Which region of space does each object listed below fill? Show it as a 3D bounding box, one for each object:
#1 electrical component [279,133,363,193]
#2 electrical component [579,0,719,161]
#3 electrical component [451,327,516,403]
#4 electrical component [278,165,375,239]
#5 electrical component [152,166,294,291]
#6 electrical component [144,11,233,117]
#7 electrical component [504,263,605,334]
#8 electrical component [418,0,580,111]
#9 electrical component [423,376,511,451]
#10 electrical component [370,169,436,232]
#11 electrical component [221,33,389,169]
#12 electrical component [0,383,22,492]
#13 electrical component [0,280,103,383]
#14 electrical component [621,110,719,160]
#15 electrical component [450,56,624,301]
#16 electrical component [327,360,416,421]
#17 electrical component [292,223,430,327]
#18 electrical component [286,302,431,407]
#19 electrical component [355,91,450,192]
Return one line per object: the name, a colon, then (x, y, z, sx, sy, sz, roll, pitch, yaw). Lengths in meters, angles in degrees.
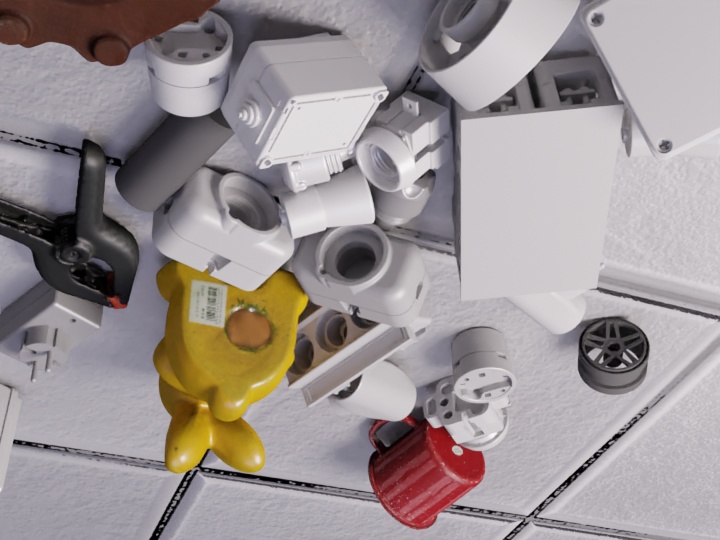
electrical component: (-0.027, -0.083, 0.757, 0.062, 0.048, 0.048, -13, 139, -1)
electrical component: (0.210, -0.142, 0.666, 0.109, 0.056, 0.108, -27, 98, 24)
electrical component: (0.109, 0.084, 0.962, 0.055, 0.047, 0.055, -3, 140, -2)
electrical component: (-0.027, -0.047, 0.783, 0.065, 0.044, 0.044, -16, 140, -8)
electrical component: (-0.098, -0.033, 0.800, 0.095, 0.053, 0.059, 26, 131, -31)
electrical component: (-0.109, -0.131, 0.685, 0.055, 0.055, 0.047, 1, 143, -7)
electrical component: (0.162, 0.009, 0.883, 0.079, 0.043, 0.077, -32, 133, 28)
electrical component: (0.085, -0.145, 0.658, 0.064, 0.099, 0.099, 31, 128, -27)
electrical component: (0.107, 0.134, 1.012, 0.078, 0.058, 0.057, -20, 134, 16)
electrical component: (0.027, -0.054, 0.796, 0.043, 0.043, 0.062, 10, 139, -16)
electrical component: (-0.043, -0.111, 0.687, 0.096, 0.061, 0.061, -14, 151, -40)
electrical component: (-0.364, 0.162, 0.958, 0.109, 0.108, 0.056, -31, 131, 27)
electrical component: (-0.254, 0.056, 0.870, 0.083, 0.075, 0.047, -32, 132, 28)
electrical component: (0.220, -0.099, 0.766, 0.065, 0.044, 0.044, -3, 140, 5)
electrical component: (0.122, -0.064, 0.781, 0.105, 0.060, 0.186, -5, 139, 1)
electrical component: (-0.003, 0.112, 0.984, 0.079, 0.043, 0.077, -19, 148, 36)
electrical component: (0.000, 0.000, 0.818, 0.095, 0.053, 0.059, 15, 158, 20)
electrical component: (-0.005, 0.052, 0.899, 0.121, 0.078, 0.063, -36, 152, 31)
electrical component: (0.030, -0.086, 0.740, 0.048, 0.055, 0.066, 30, 146, 30)
